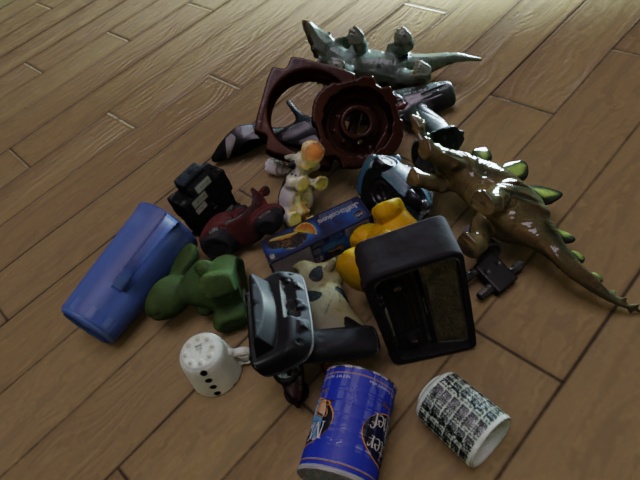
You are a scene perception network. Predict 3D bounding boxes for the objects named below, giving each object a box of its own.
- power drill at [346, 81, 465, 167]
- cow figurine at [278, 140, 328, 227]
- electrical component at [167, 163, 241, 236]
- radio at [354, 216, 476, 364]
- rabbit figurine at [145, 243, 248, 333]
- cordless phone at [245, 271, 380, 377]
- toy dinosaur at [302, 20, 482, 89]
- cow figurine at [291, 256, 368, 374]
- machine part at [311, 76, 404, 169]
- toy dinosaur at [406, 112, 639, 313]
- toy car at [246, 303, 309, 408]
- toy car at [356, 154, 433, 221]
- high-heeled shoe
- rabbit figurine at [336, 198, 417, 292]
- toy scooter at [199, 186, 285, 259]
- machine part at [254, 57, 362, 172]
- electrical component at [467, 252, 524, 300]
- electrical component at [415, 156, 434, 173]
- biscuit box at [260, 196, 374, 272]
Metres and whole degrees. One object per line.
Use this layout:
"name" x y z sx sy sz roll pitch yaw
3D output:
"power drill" 0.186 -0.238 1.106 0.232 0.085 0.207 -20 41 -1
"cow figurine" -0.037 -0.107 1.009 0.068 0.167 0.098 5 13 -33
"electrical component" -0.228 -0.083 1.050 0.058 0.134 0.115 22 59 33
"radio" 0.136 0.080 0.746 0.131 0.229 0.073 -16 44 7
"rabbit figurine" -0.217 0.077 0.921 0.170 0.121 0.159 -13 42 2
"cordless phone" -0.011 0.112 0.766 0.184 0.088 0.147 -2 48 -11
"toy dinosaur" 0.141 -0.395 1.212 0.405 0.192 0.131 13 98 5
"cow figurine" 0.013 0.105 0.852 0.127 0.085 0.195 -26 54 -17
"machine part" 0.069 -0.218 1.017 0.179 0.056 0.179 0 89 -2
"toy dinosaur" 0.296 -0.052 0.851 0.198 0.105 0.472 -14 57 -33
"toy car" -0.062 0.160 0.826 0.053 0.089 0.202 -22 48 -9
"toy car" 0.149 -0.089 0.971 0.103 0.109 0.162 -22 51 -36
"high-heeled shoe" -0.109 -0.199 1.178 0.249 0.086 0.145 -34 79 10
"rabbit figurine" 0.094 0.037 0.854 0.173 0.122 0.162 -26 82 -49
"toy scooter" -0.145 -0.042 1.020 0.184 0.075 0.135 -23 38 20
"machine part" -0.019 -0.249 1.087 0.201 0.087 0.201 15 90 0
"electrical component" 0.275 0.052 0.852 0.094 0.021 0.063 -34 70 -12
"electrical component" 0.226 -0.139 0.999 0.102 0.045 0.078 -3 42 -42
"biscuit box" -0.002 -0.003 0.966 0.203 0.059 0.063 -25 49 -6
